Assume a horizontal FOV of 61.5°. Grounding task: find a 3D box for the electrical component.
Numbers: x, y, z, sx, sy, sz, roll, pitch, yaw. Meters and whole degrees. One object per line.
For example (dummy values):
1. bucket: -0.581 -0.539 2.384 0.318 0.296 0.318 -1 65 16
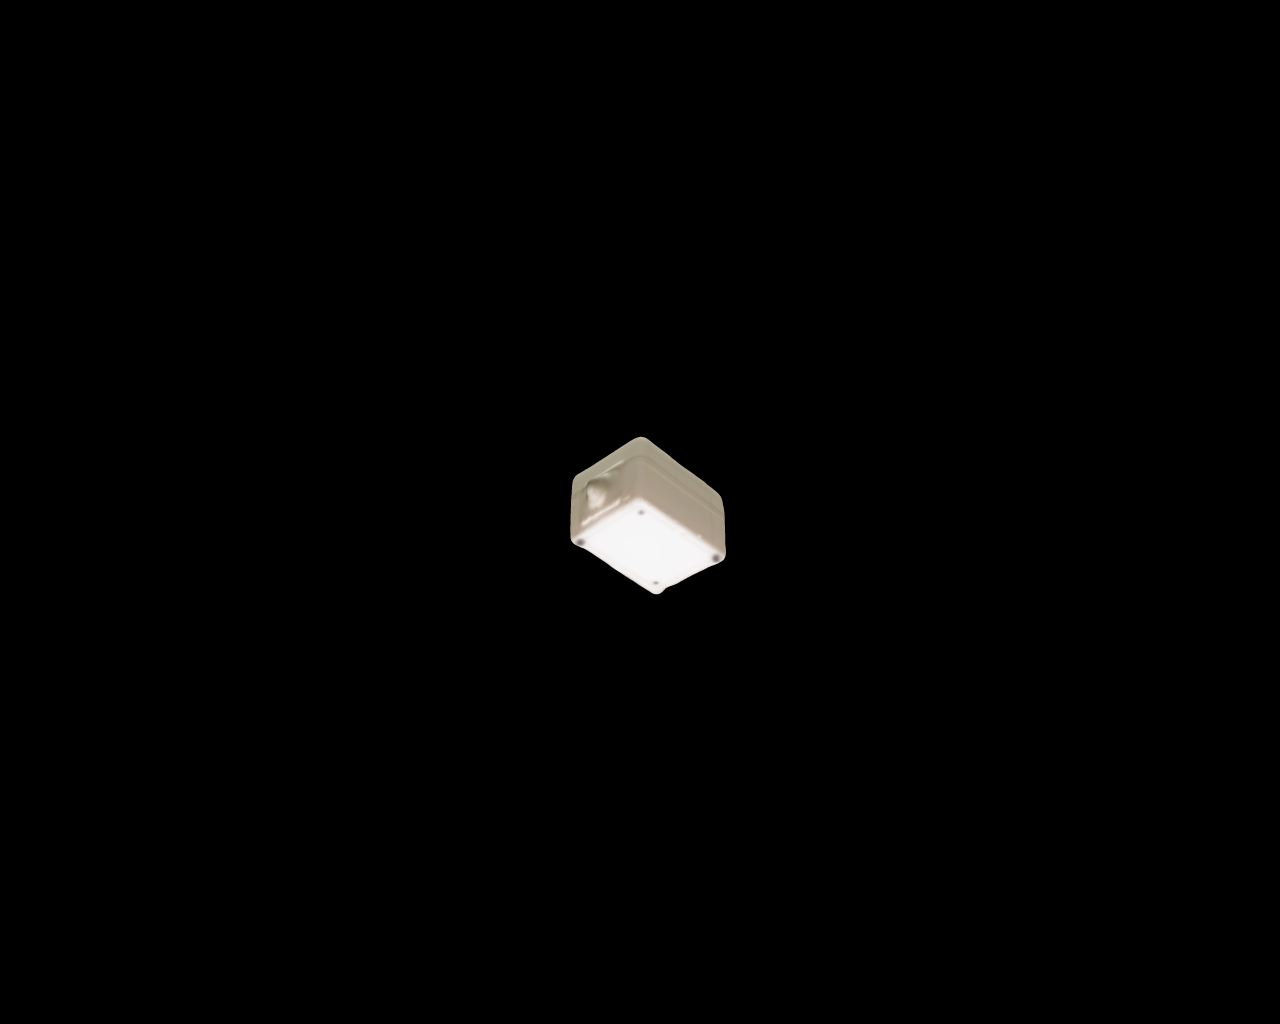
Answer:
1. electrical component: 0.001 -0.003 0.650 0.061 0.061 0.096 -30 -49 31
